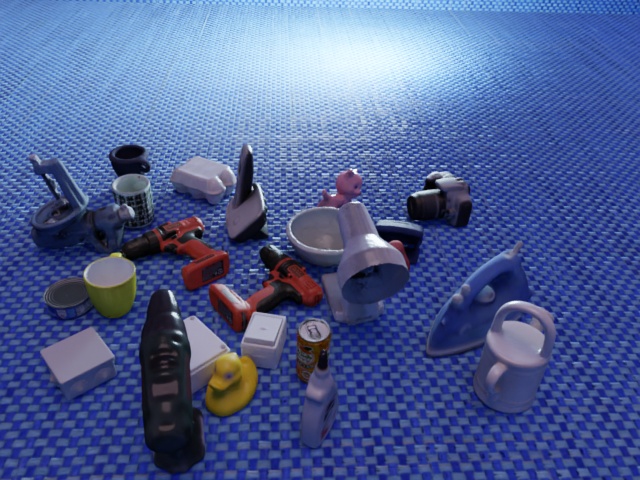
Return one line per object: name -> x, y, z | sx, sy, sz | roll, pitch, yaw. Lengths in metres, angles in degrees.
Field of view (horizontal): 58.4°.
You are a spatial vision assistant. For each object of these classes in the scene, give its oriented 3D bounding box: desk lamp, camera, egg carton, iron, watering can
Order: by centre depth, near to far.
watering can -> 0.312, 0.169, 0.905 | 0.100, 0.194, 0.173 | 14, 38, 15
desk lamp -> 0.070, 0.053, 1.029 | 0.118, 0.214, 0.203 | -7, 38, -13
iron -> 0.287, 0.102, 1.037 | 0.259, 0.141, 0.118 | -28, 46, -34
camera -> 0.271, -0.102, 1.343 | 0.137, 0.101, 0.143 | -8, 38, -14
egg carton -> -0.282, -0.146, 1.393 | 0.150, 0.069, 0.107 | 19, 40, 20

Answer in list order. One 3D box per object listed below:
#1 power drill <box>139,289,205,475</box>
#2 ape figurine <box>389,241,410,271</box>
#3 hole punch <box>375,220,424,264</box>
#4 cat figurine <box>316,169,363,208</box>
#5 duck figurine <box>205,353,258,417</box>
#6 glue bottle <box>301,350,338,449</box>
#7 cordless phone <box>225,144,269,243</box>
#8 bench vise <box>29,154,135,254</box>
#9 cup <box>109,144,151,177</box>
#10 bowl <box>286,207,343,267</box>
power drill -> -0.209, 0.213, 0.801 | 0.076, 0.208, 0.229 | -7, 38, -12
ape figurine -> 0.147, 0.039, 1.154 | 0.076, 0.092, 0.077 | -1, 37, -5
hole punch -> 0.166, -0.014, 1.227 | 0.108, 0.091, 0.101 | 8, 37, 8
cat figurine -> 0.050, -0.113, 1.330 | 0.128, 0.118, 0.067 | -25, 45, -32
duck figurine -> -0.141, 0.214, 0.906 | 0.077, 0.086, 0.105 | 19, 40, 21
glue bottle -> 0.001, 0.223, 0.831 | 0.037, 0.173, 0.078 | 16, 39, 17
cordless phone -> -0.161, -0.101, 1.244 | 0.094, 0.185, 0.147 | -7, 38, -13
bench vise -> -0.493, -0.081, 1.166 | 0.208, 0.220, 0.121 | -11, 39, -17
cup -> -0.448, -0.169, 1.391 | 0.117, 0.095, 0.092 | 23, 41, 25
bowl -> 0.011, 0.004, 1.206 | 0.167, 0.075, 0.167 | 2, 37, -1
